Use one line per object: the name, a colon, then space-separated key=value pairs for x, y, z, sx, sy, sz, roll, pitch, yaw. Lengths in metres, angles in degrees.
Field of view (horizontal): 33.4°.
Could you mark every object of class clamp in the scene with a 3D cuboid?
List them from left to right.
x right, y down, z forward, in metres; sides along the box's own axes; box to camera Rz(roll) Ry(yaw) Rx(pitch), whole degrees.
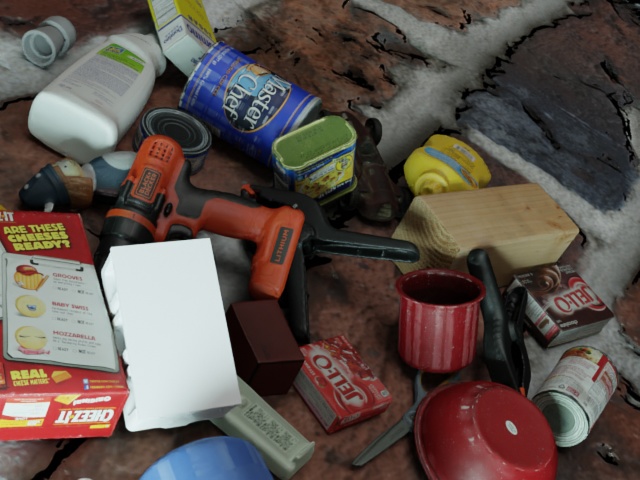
clamp: x=-0.008 y=0.001 z=1.144 sx=0.164 sy=0.036 sz=0.210 roll=-29 pitch=54 yaw=-17
clamp: x=0.205 y=0.102 z=1.166 sx=0.120 sy=0.039 sz=0.171 roll=22 pitch=56 yaw=-47

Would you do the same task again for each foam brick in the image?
foam brick: x=-0.058 y=0.103 z=1.018 sx=0.052 sy=0.051 sz=0.078 roll=-1 pitch=46 yaw=-31

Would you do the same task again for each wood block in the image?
wood block: x=0.193 y=-0.001 z=1.263 sx=0.205 sy=0.091 sz=0.090 roll=-8 pitch=50 yaw=-38

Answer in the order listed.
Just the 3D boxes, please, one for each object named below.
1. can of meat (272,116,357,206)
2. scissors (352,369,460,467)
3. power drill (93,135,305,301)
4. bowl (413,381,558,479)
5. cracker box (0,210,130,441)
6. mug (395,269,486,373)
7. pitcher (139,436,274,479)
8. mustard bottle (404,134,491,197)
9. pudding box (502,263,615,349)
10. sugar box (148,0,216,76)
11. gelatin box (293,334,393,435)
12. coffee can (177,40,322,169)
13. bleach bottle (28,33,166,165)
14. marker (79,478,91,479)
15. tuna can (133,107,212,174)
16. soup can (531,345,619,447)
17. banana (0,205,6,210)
can of meat: x=-0.007 y=-0.085 z=1.215 sx=0.102 sy=0.084 sz=0.057 roll=-27 pitch=58 yaw=-19
scissors: x=0.109 y=0.185 z=1.053 sx=0.096 sy=0.016 sz=0.201 roll=33 pitch=37 yaw=7
power drill: x=-0.120 y=0.000 z=1.059 sx=0.187 sy=0.057 sz=0.184 roll=22 pitch=62 yaw=-9
bowl: x=0.173 y=0.195 z=1.032 sx=0.162 sy=0.055 sz=0.162 roll=17 pitch=45 yaw=-18
cracker box: x=-0.269 y=0.069 z=0.911 sx=0.163 sy=0.072 sz=0.214 roll=3 pitch=43 yaw=-31
mug: x=0.127 y=0.080 z=1.116 sx=0.093 sy=0.081 sz=0.117 roll=10 pitch=24 yaw=21
pitcher: x=-0.042 y=0.263 z=0.775 sx=0.149 sy=0.145 sz=0.243 roll=23 pitch=28 yaw=-44
mustard bottle: x=0.153 y=-0.078 z=1.317 sx=0.096 sy=0.058 sz=0.191 roll=39 pitch=22 yaw=5
pudding box: x=0.283 y=0.077 z=1.270 sx=0.113 sy=0.039 sz=0.090 roll=-11 pitch=51 yaw=-40
sugar box: x=-0.174 y=-0.276 z=1.364 sx=0.093 sy=0.048 sz=0.176 roll=42 pitch=17 yaw=-47
gelatin box: x=0.016 y=0.139 z=1.038 sx=0.073 sy=0.030 sz=0.089 roll=-12 pitch=52 yaw=-40
coffee can: x=-0.083 y=-0.157 z=1.266 sx=0.140 sy=0.103 sz=0.102 roll=31 pitch=37 yaw=5
bleach bottle: x=-0.234 y=-0.178 z=1.231 sx=0.102 sy=0.068 sz=0.250 roll=28 pitch=34 yaw=-1
marker: x=-0.190 y=0.234 z=0.807 sx=0.020 sy=0.020 sz=0.121 roll=19 pitch=38 yaw=-11
tuna can: x=-0.168 y=-0.114 z=1.218 sx=0.086 sy=0.034 sz=0.086 roll=17 pitch=38 yaw=-15
soup can: x=0.269 y=0.165 z=1.133 sx=0.068 sy=0.069 sz=0.102 roll=37 pitch=38 yaw=12
banana: x=-0.349 y=-0.059 z=1.039 sx=0.069 sy=0.037 sz=0.198 roll=-14 pitch=53 yaw=-41
